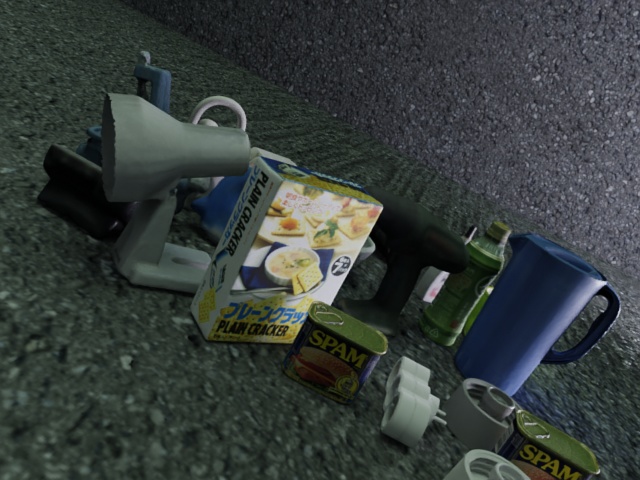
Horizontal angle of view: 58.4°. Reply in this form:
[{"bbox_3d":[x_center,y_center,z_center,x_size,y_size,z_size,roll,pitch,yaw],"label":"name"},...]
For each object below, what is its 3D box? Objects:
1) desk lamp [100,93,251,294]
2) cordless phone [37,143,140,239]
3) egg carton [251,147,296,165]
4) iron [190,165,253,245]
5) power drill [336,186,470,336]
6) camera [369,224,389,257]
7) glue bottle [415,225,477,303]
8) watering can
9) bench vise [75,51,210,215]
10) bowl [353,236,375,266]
[{"bbox_3d":[-0.186,-0.056,0.700,0.204,0.213,0.117,14,23,-35],"label":"desk lamp"},{"bbox_3d":[-0.280,-0.111,0.761,0.147,0.185,0.094,28,19,3],"label":"cordless phone"},{"bbox_3d":[-0.107,-0.151,1.287,0.151,0.069,0.107,14,23,-34],"label":"egg carton"},{"bbox_3d":[-0.067,-0.031,0.911,0.258,0.141,0.119,31,19,9],"label":"iron"},{"bbox_3d":[0.113,0.038,0.872,0.230,0.208,0.075,16,22,-31],"label":"power drill"},{"bbox_3d":[0.135,-0.024,1.236,0.144,0.101,0.136,17,21,-29],"label":"camera"},{"bbox_3d":[0.253,0.045,1.104,0.078,0.173,0.037,12,24,-38],"label":"glue bottle"},{"bbox_3d":[-0.197,-0.159,0.987,0.101,0.194,0.172,10,26,-42],"label":"watering can"},{"bbox_3d":[-0.248,-0.156,0.871,0.208,0.219,0.121,24,19,-10],"label":"bench vise"},{"bbox_3d":[0.009,0.004,1.031,0.167,0.074,0.167,25,19,-9],"label":"bowl"}]
